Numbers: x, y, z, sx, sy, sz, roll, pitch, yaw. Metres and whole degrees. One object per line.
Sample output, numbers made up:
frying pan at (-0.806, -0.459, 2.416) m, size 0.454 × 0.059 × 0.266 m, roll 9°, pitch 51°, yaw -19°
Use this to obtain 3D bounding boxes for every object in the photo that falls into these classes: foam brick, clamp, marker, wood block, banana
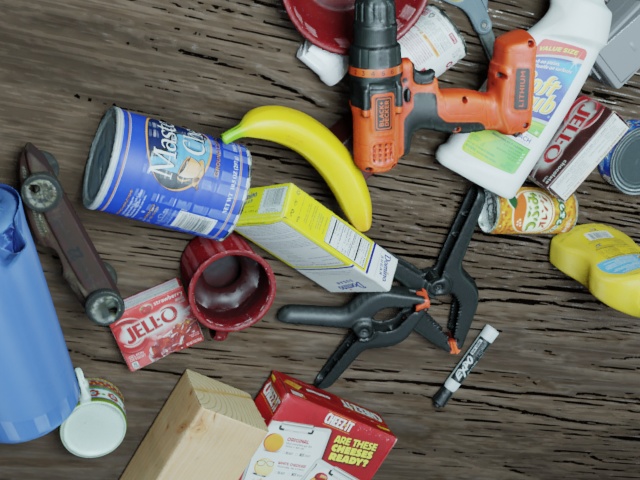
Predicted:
foam brick at (0.036, -0.098, 1.138) m, size 0.078 × 0.053 × 0.051 m, roll -39°, pitch 119°, yaw 2°
clamp at (0.047, 0.107, 1.225) m, size 0.171 × 0.039 × 0.120 m, roll -14°, pitch 125°, yaw 6°
marker at (0.177, 0.157, 1.314) m, size 0.020 × 0.020 × 0.121 m, roll 30°, pitch 100°, yaw -27°
wood block at (-0.157, 0.264, 1.205) m, size 0.090 × 0.090 × 0.206 m, roll 26°, pitch 101°, yaw -27°
banana at (-0.009, -0.082, 1.079) m, size 0.197 × 0.037 × 0.070 m, roll 32°, pitch 99°, yaw -28°
clamp at (0.140, 0.040, 1.238) m, size 0.164 × 0.036 × 0.210 m, roll -25°, pitch 119°, yaw 2°

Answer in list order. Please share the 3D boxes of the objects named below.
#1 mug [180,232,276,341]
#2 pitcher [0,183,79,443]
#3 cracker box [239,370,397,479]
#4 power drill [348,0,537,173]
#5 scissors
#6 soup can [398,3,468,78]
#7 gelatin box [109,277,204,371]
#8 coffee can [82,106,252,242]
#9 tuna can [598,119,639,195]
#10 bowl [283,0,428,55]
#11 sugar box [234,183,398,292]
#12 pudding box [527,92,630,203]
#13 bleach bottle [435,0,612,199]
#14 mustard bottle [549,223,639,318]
mug at (-0.103, 0.050, 1.136) m, size 0.093 × 0.081 × 0.117 m, roll 0°, pitch 112°, yaw -19°
pitcher at (-0.326, 0.074, 1.035) m, size 0.145 × 0.149 × 0.243 m, roll -18°, pitch 123°, yaw -10°
cracker box at (-0.037, 0.279, 1.264) m, size 0.164 × 0.072 × 0.214 m, roll 27°, pitch 101°, yaw -27°
power drill at (0.118, -0.164, 1.058) m, size 0.187 × 0.057 × 0.184 m, roll -7°, pitch 115°, yaw -13°
scissors at (0.184, -0.251, 1.145) m, size 0.096 × 0.016 × 0.201 m, roll -45°, pitch 119°, yaw 3°
soup can at (0.093, -0.190, 1.110) m, size 0.102 × 0.068 × 0.068 m, roll -37°, pitch 119°, yaw -2°
gelatin box at (-0.180, 0.092, 1.157) m, size 0.089 × 0.030 × 0.073 m, roll -23°, pitch 117°, yaw -9°
coffee can at (-0.152, -0.064, 1.059) m, size 0.140 × 0.103 × 0.103 m, roll 15°, pitch 106°, yaw -24°
tuna can at (0.373, -0.099, 1.264) m, size 0.086 × 0.034 × 0.086 m, roll -7°, pitch 114°, yaw -16°
bowl at (0.030, -0.268, 1.062) m, size 0.162 × 0.055 × 0.162 m, roll -7°, pitch 114°, yaw -16°
sugar box at (-0.007, 0.001, 1.126) m, size 0.176 × 0.094 × 0.048 m, roll 32°, pitch 66°, yaw -40°
pudding box at (0.278, -0.107, 1.196) m, size 0.039 × 0.090 × 0.113 m, roll 34°, pitch 99°, yaw -28°
bleach bottle at (0.227, -0.174, 1.145) m, size 0.102 × 0.068 × 0.251 m, roll 28°, pitch 104°, yaw -1°
mustard bottle at (0.350, 0.041, 1.225) m, size 0.096 × 0.192 × 0.058 m, roll -6°, pitch 114°, yaw -17°
